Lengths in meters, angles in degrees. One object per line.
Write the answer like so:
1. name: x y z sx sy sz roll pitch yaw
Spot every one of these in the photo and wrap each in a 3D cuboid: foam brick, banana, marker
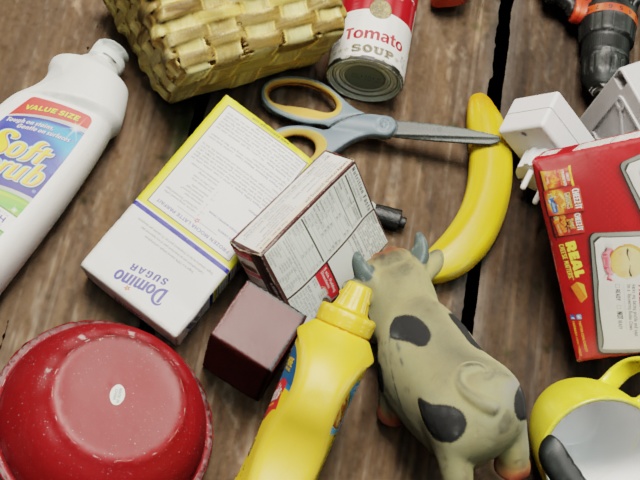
1. foam brick: -0.049 0.074 0.782 0.051 0.078 0.053 31 64 4
2. banana: 0.123 -0.036 0.883 0.069 0.037 0.197 28 65 -1
3. marker: 0.013 -0.032 0.870 0.121 0.020 0.020 18 65 -3

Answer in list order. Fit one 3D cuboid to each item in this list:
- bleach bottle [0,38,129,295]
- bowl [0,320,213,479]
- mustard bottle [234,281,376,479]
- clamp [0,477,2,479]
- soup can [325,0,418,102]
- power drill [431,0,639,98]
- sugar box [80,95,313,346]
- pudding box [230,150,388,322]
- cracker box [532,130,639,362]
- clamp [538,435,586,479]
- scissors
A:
1. bleach bottle: -0.231 -0.062 0.814 0.102 0.068 0.250 29 63 2
2. bowl: -0.144 0.118 0.738 0.162 0.055 0.162 12 57 -18
3. mustard bottle: -0.010 0.118 0.729 0.058 0.096 0.191 24 87 3
4. clamp: -0.196 0.231 0.710 0.164 0.036 0.210 13 63 -9
5. soup can: 0.046 -0.178 0.911 0.068 0.069 0.102 13 67 -5
6. power drill: 0.198 -0.224 0.967 0.187 0.057 0.184 16 62 -7
7. sugar box: -0.091 -0.016 0.820 0.093 0.048 0.176 37 76 6
8. pudding box: -0.005 0.001 0.814 0.039 0.090 0.113 19 56 42
9. cracker box: 0.283 -0.007 0.793 0.214 0.072 0.164 -11 99 24
10. clamp: 0.218 0.207 0.704 0.120 0.039 0.171 -9 74 0
11. scissors: 0.039 -0.079 0.883 0.202 0.016 0.096 21 71 8
